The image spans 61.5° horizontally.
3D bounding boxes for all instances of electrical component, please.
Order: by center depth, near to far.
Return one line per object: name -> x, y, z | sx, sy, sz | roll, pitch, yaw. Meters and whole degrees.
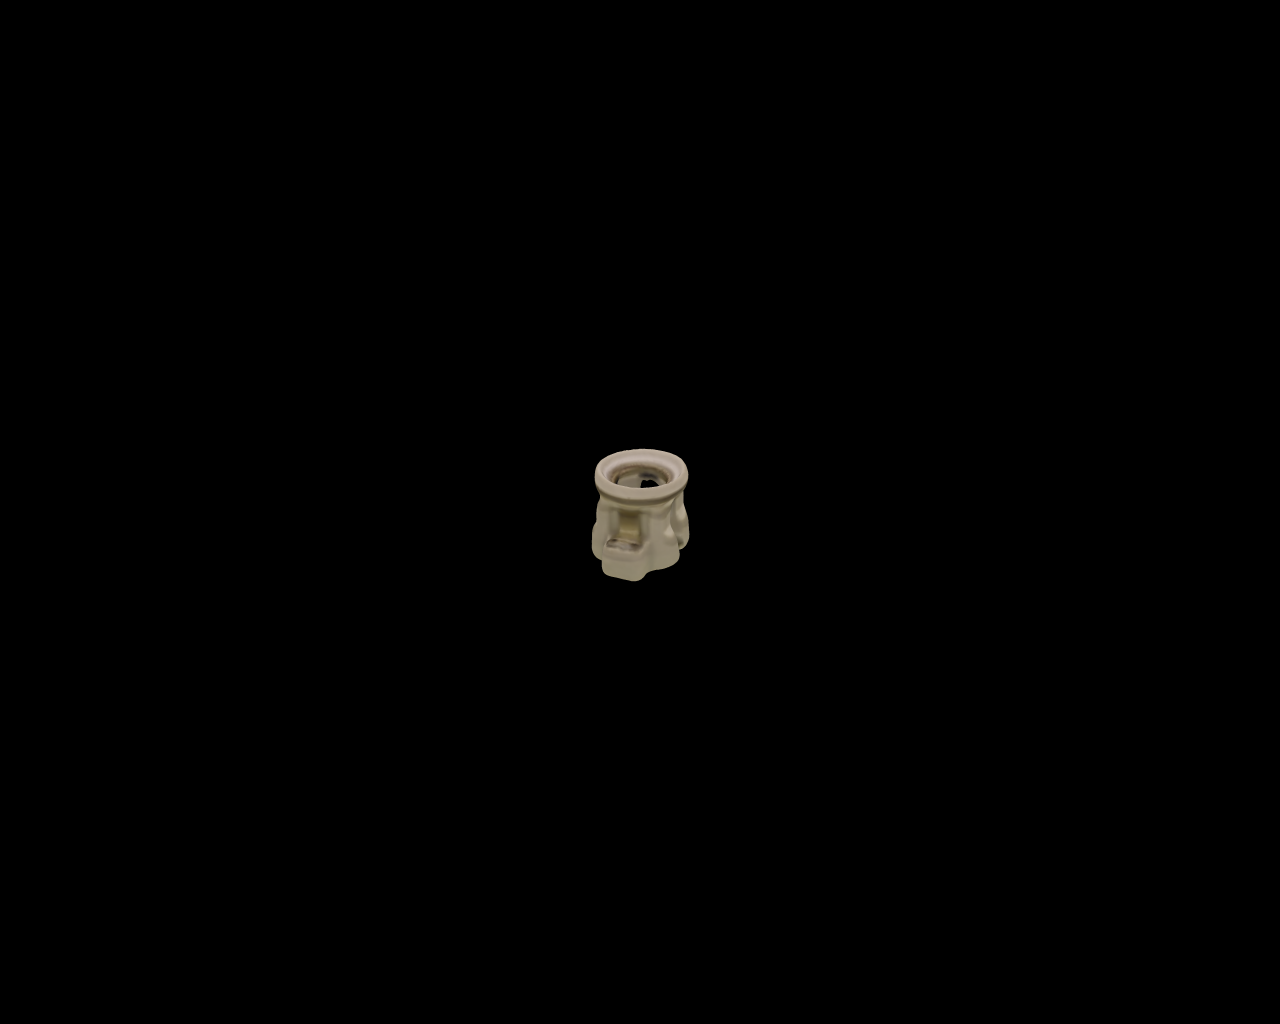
electrical component -> 0.001, -0.003, 0.650 | 0.058, 0.056, 0.078 | 9, 30, 17
